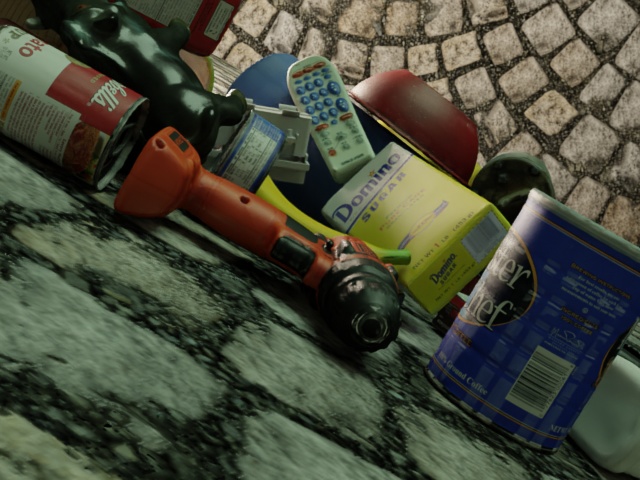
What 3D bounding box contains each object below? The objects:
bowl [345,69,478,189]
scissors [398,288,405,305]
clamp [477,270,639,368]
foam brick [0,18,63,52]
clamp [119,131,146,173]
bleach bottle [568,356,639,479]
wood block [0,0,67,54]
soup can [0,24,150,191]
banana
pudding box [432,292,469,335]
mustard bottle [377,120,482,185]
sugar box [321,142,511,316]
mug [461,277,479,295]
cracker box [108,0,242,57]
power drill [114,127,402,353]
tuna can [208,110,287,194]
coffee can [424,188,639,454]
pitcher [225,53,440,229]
[{"bbox_3d":[0.101,-0.119,1.049,0.162,0.055,0.162,38,7,-6],"label":"bowl"},{"bbox_3d":[-0.006,0.001,0.904,0.202,0.016,0.096,34,8,24],"label":"scissors"},{"bbox_3d":[0.206,0.073,0.855,0.209,0.036,0.164,30,12,-19],"label":"clamp"},{"bbox_3d":[-0.237,-0.133,0.802,0.053,0.051,0.078,31,8,-1],"label":"foam brick"},{"bbox_3d":[-0.167,-0.092,0.824,0.120,0.039,0.171,34,7,7],"label":"clamp"},{"bbox_3d":[0.292,0.166,0.785,0.250,0.068,0.103,29,10,-23],"label":"bleach bottle"},{"bbox_3d":[-0.228,-0.180,0.973,0.091,0.090,0.206,32,9,11],"label":"wood block"},{"bbox_3d":[-0.170,-0.085,0.687,0.102,0.068,0.068,29,8,-1],"label":"soup can"},{"bbox_3d":[-0.023,-0.016,0.837,0.069,0.037,0.198,-13,38,-45],"label":"banana"},{"bbox_3d":[0.159,0.089,0.869,0.113,0.039,0.090,21,13,-37],"label":"pudding box"},{"bbox_3d":[0.079,-0.078,1.178,0.192,0.096,0.058,30,31,24],"label":"mustard bottle"},{"bbox_3d":[0.074,-0.015,0.877,0.048,0.093,0.176,48,-3,-33],"label":"sugar box"},{"bbox_3d":[0.156,0.041,0.987,0.117,0.081,0.093,29,9,-5],"label":"mug"},{"bbox_3d":[-0.189,-0.240,0.903,0.213,0.072,0.164,23,10,-29],"label":"cracker box"},{"bbox_3d":[-0.035,0.001,0.678,0.187,0.057,0.184,31,5,-8],"label":"power drill"},{"bbox_3d":[-0.061,-0.052,0.792,0.033,0.086,0.086,33,8,-10],"label":"tuna can"},{"bbox_3d":[0.147,0.052,0.695,0.103,0.140,0.103,29,9,-5],"label":"coffee can"},{"bbox_3d":[0.024,-0.075,1.061,0.243,0.149,0.145,38,-9,27],"label":"pitcher"}]
